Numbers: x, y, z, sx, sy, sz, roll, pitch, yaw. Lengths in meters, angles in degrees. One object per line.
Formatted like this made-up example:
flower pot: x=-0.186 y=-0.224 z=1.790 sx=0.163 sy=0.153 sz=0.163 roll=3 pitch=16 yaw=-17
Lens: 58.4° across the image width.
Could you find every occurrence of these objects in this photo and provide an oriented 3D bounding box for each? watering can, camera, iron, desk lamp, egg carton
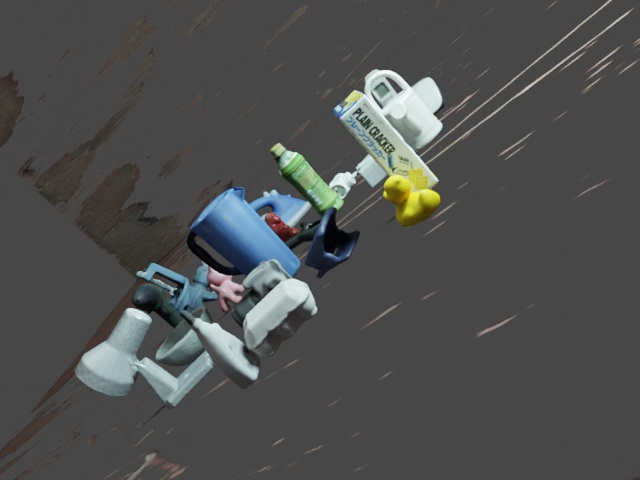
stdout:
watering can: x=0.184 y=-0.300 z=1.304 sx=0.101 sy=0.194 sz=0.172 roll=-45 pitch=15 yaw=-3
camera: x=-0.120 y=0.112 z=1.173 sx=0.137 sy=0.101 sz=0.143 roll=-44 pitch=15 yaw=1
iron: x=-0.162 y=-0.061 z=1.667 sx=0.258 sy=0.141 sz=0.118 roll=-46 pitch=15 yaw=-6
desk lamp: x=-0.370 y=0.260 z=1.209 sx=0.203 sy=0.214 sz=0.117 roll=-45 pitch=15 yaw=-4
egg carton: x=-0.075 y=0.138 z=1.042 sx=0.150 sy=0.069 sz=0.107 roll=-44 pitch=15 yaw=0

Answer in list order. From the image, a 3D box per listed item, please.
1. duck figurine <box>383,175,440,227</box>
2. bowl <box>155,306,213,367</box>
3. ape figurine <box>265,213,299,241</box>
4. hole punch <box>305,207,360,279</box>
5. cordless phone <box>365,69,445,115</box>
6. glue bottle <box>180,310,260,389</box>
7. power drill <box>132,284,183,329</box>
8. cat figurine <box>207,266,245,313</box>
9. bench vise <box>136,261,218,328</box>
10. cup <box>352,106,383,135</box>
duck figurine: x=0.151 y=-0.076 z=0.996 sx=0.078 sy=0.086 sz=0.104 roll=-50 pitch=16 yaw=-21
bowl: x=-0.307 y=0.242 z=1.362 sx=0.167 sy=0.075 sz=0.167 roll=-40 pitch=15 yaw=14
ape figurine: x=-0.114 y=-0.038 z=1.577 sx=0.076 sy=0.092 sz=0.078 roll=-39 pitch=16 yaw=19
hole punch: x=0.010 y=0.004 z=1.138 sx=0.101 sy=0.091 sz=0.109 roll=-33 pitch=19 yaw=35
cordless phone: x=0.210 y=-0.369 z=1.437 sx=0.147 sy=0.185 sz=0.094 roll=-36 pitch=17 yaw=27
glue bottle: x=-0.177 y=0.180 z=0.995 sx=0.037 sy=0.173 sz=0.078 roll=-40 pitch=16 yaw=15
power drill: x=-0.393 y=0.189 z=1.471 sx=0.076 sy=0.208 sz=0.229 roll=-46 pitch=15 yaw=-8
cat figurine: x=-0.260 y=0.114 z=1.501 sx=0.067 sy=0.118 sz=0.127 roll=-41 pitch=15 yaw=13
bench vise: x=-0.401 y=0.127 z=1.636 sx=0.121 sy=0.220 sz=0.208 roll=-30 pitch=21 yaw=42
cup: x=0.158 y=-0.294 z=1.547 sx=0.118 sy=0.095 sz=0.091 roll=-43 pitch=15 yaw=6
